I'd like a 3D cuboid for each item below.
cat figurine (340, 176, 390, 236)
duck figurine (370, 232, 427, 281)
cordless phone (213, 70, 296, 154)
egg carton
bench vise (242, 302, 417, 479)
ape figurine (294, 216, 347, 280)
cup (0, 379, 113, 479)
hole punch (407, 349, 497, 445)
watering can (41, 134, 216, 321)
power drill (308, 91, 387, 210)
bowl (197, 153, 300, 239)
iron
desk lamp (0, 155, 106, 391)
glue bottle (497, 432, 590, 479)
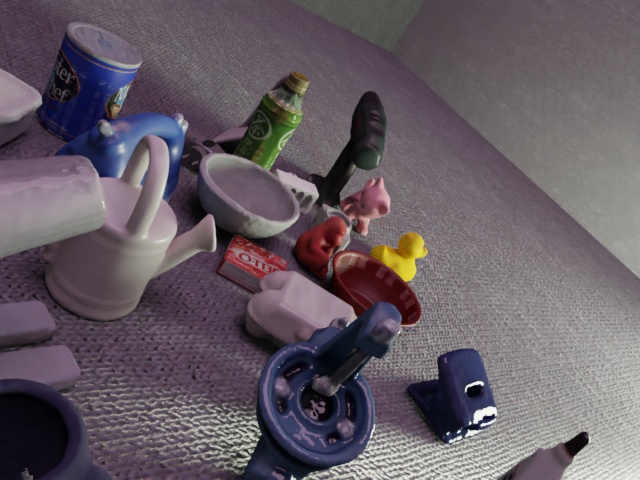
[{"bbox_3d":[0.094,-0.075,1.103,0.067,0.117,0.127,28,27,-15],"label":"cat figurine"},{"bbox_3d":[0.149,0.022,1.043,0.105,0.086,0.077,17,31,-32],"label":"duck figurine"},{"bbox_3d":[-0.110,-0.225,1.035,0.094,0.185,0.147,32,26,-6],"label":"cordless phone"},{"bbox_3d":[-0.020,0.105,0.724,0.150,0.069,0.107,32,26,-7],"label":"egg carton"},{"bbox_3d":[0.005,0.118,0.560,0.122,0.219,0.207,25,28,-19],"label":"bench vise"},{"bbox_3d":[0.008,0.003,0.900,0.076,0.092,0.078,43,27,15],"label":"ape figurine"},{"bbox_3d":[-0.203,0.162,0.383,0.118,0.095,0.091,31,26,-10],"label":"cup"},{"bbox_3d":[0.194,0.210,0.778,0.109,0.091,0.101,4,40,-46],"label":"hole punch"},{"bbox_3d":[-0.191,-0.019,0.585,0.173,0.194,0.100,1,42,-49],"label":"watering can"},{"bbox_3d":[0.059,-0.173,1.121,0.076,0.208,0.229,26,28,-18],"label":"power drill"},{"bbox_3d":[-0.118,-0.054,0.866,0.168,0.074,0.167,28,27,-15],"label":"bowl"},{"bbox_3d":[-0.235,-0.113,0.749,0.118,0.141,0.259,37,26,3],"label":"iron"},{"bbox_3d":[-0.257,0.025,0.412,0.204,0.213,0.117,-4,46,-53],"label":"desk lamp"},{"bbox_3d":[0.237,0.268,0.640,0.037,0.173,0.078,41,27,11],"label":"glue bottle"}]
